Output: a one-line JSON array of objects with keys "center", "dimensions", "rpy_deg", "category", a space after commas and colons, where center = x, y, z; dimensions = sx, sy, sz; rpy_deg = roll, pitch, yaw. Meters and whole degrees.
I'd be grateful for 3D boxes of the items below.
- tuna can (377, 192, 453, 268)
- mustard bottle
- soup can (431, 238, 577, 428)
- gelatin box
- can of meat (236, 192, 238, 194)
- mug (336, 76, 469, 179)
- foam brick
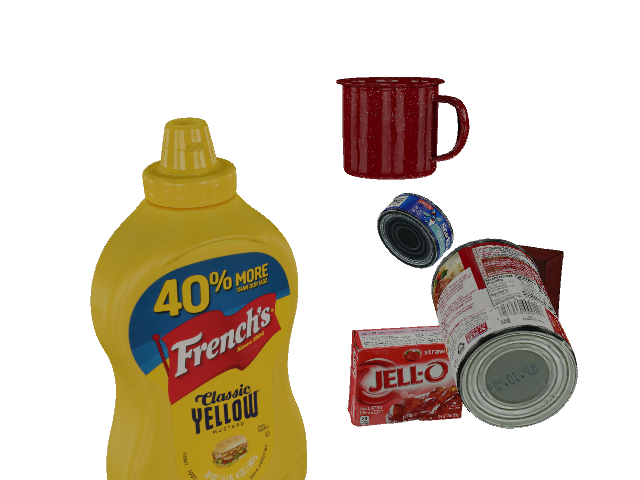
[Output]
[{"center": [0.108, -0.010, 1.226], "dimensions": [0.086, 0.086, 0.033], "rpy_deg": [0, 36, 48], "category": "tuna can"}, {"center": [-0.056, 0.039, 0.492], "dimensions": [0.096, 0.192, 0.058], "rpy_deg": [-12, 22, -27], "category": "mustard bottle"}, {"center": [0.105, 0.052, 0.620], "dimensions": [0.068, 0.068, 0.102], "rpy_deg": [0, 28, -3], "category": "soup can"}, {"center": [0.067, 0.105, 0.829], "dimensions": [0.089, 0.073, 0.030], "rpy_deg": [-3, 28, -8], "category": "gelatin box"}, {"center": [-0.092, 0.019, 0.733], "dimensions": [0.057, 0.084, 0.102], "rpy_deg": [4, 23, 16], "category": "can of meat"}, {"center": [0.071, -0.097, 0.916], "dimensions": [0.117, 0.081, 0.093], "rpy_deg": [5, 13, 23], "category": "mug"}, {"center": [0.193, 0.048, 1.000], "dimensions": [0.053, 0.078, 0.051], "rpy_deg": [8, 15, 30], "category": "foam brick"}]
